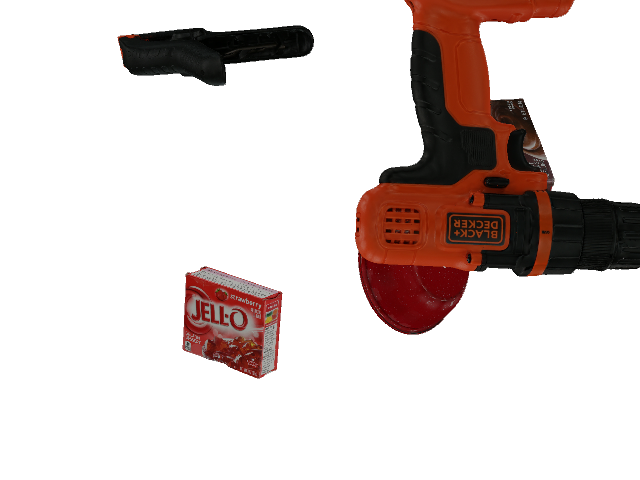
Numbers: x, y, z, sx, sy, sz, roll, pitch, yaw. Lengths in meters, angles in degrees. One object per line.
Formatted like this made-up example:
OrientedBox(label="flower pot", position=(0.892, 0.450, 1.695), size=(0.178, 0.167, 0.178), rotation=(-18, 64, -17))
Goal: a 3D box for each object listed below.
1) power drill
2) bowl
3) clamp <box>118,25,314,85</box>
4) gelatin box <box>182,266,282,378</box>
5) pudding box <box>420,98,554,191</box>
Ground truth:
OrientedBox(label="power drill", position=(0.115, -0.073, 0.631), size=(0.184, 0.187, 0.057), rotation=(2, -1, -5))
OrientedBox(label="bowl", position=(0.120, 0.026, 1.218), size=(0.161, 0.162, 0.055), rotation=(0, -7, -41))
OrientedBox(label="clamp", position=(-0.092, -0.155, 0.868), size=(0.120, 0.039, 0.172), rotation=(-17, 24, -41))
OrientedBox(label="gelatin box", position=(-0.077, 0.070, 0.918), size=(0.089, 0.073, 0.030), rotation=(17, 21, 31))
OrientedBox(label="pudding box", position=(0.136, -0.071, 0.894), size=(0.090, 0.039, 0.113), rotation=(-2, 42, -6))
